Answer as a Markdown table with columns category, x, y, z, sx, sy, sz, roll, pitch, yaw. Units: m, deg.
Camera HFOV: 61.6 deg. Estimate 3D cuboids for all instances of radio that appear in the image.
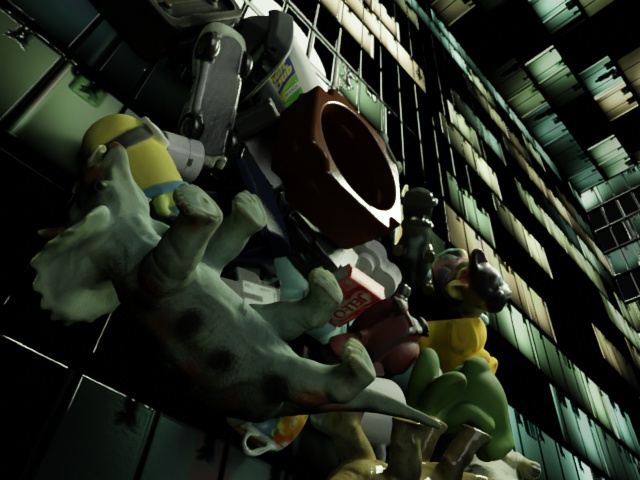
| category | x | y | z | sx | sy | sz | roll | pitch | yaw |
| --- | --- | --- | --- | --- | --- | --- | --- | --- | --- |
| radio | -0.217 | -0.351 | 0.789 | 0.131 | 0.073 | 0.229 | 51 | 33 | -9 |

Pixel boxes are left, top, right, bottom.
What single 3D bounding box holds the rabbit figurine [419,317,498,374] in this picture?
| category | x | y | z | sx | sy | sz | roll | pitch | yaw |
| --- | --- | --- | --- | --- | --- | --- | --- | --- | --- |
| rabbit figurine | 0.227 | 0.216 | 0.891 | 0.162 | 0.122 | 0.173 | 19 | 62 | -58 |

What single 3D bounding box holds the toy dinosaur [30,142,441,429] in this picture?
| category | x | y | z | sx | sy | sz | roll | pitch | yaw |
| --- | --- | --- | --- | --- | --- | --- | --- | --- | --- |
| toy dinosaur | -0.087 | 0.080 | 0.475 | 0.404 | 0.192 | 0.131 | 49 | 21 | -7 |

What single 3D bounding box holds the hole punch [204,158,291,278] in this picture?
| category | x | y | z | sx | sy | sz | roll | pitch | yaw |
| --- | --- | --- | --- | --- | --- | --- | --- | --- | --- |
| hole punch | -0.084 | -0.032 | 0.681 | 0.115 | 0.092 | 0.142 | 8 | 52 | -55 |

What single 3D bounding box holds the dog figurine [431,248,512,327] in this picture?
| category | x | y | z | sx | sy | sz | roll | pitch | yaw |
| --- | --- | --- | --- | --- | --- | --- | --- | --- | --- |
| dog figurine | 0.251 | 0.067 | 0.942 | 0.192 | 0.108 | 0.219 | 40 | 0 | 31 |

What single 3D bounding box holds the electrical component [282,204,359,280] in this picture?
| category | x | y | z | sx | sy | sz | roll | pitch | yaw |
| --- | --- | --- | --- | --- | --- | --- | --- | --- | --- |
| electrical component | -0.002 | -0.002 | 0.794 | 0.134 | 0.058 | 0.115 | 49 | 34 | -12 |

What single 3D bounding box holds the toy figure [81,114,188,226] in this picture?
| category | x | y | z | sx | sy | sz | roll | pitch | yaw |
| --- | --- | --- | --- | --- | --- | --- | --- | --- | --- |
| toy figure | -0.183 | -0.051 | 0.568 | 0.089 | 0.082 | 0.180 | -11 | 74 | -59 |

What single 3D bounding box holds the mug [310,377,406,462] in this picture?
| category | x | y | z | sx | sy | sz | roll | pitch | yaw |
| --- | --- | --- | --- | --- | --- | --- | --- | --- | --- |
| mug | 0.040 | 0.216 | 0.648 | 0.107 | 0.081 | 0.109 | 20 | 56 | -31 |

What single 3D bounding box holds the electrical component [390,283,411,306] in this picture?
| category | x | y | z | sx | sy | sz | roll | pitch | yaw |
| --- | --- | --- | --- | --- | --- | --- | --- | --- | --- |
| electrical component | 0.123 | 0.117 | 0.862 | 0.063 | 0.021 | 0.094 | 37 | 69 | -66 |

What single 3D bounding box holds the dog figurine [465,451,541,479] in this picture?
| category | x | y | z | sx | sy | sz | roll | pitch | yaw |
| --- | --- | --- | --- | --- | --- | --- | --- | --- | --- |
| dog figurine | 0.211 | 0.337 | 0.763 | 0.190 | 0.121 | 0.172 | 27 | 5 | -14 |

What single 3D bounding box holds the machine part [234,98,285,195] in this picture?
| category | x | y | z | sx | sy | sz | roll | pitch | yaw |
| --- | --- | --- | --- | --- | --- | --- | --- | --- | --- |
| machine part | -0.076 | -0.137 | 0.805 | 0.039 | 0.084 | 0.138 | -145 | -148 | -84 |

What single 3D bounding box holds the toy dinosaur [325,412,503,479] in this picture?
| category | x | y | z | sx | sy | sz | roll | pitch | yaw |
| --- | --- | --- | --- | --- | --- | --- | --- | --- | --- |
| toy dinosaur | 0.053 | 0.268 | 0.532 | 0.471 | 0.105 | 0.198 | 20 | 73 | -37 |

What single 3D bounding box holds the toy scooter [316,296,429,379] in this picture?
| category | x | y | z | sx | sy | sz | roll | pitch | yaw |
| --- | --- | --- | --- | --- | --- | --- | --- | --- | --- |
| toy scooter | 0.091 | 0.129 | 0.725 | 0.183 | 0.135 | 0.075 | 14 | 35 | -48 |

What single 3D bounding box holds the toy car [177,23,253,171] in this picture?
| category | x | y | z | sx | sy | sz | roll | pitch | yaw |
| --- | --- | --- | --- | --- | --- | --- | --- | --- | --- |
| toy car | -0.143 | -0.192 | 0.723 | 0.073 | 0.056 | 0.201 | 18 | 77 | -43 |

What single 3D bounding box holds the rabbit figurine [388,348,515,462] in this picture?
| category | x | y | z | sx | sy | sz | roll | pitch | yaw |
| --- | --- | --- | --- | --- | --- | --- | --- | --- | --- |
| rabbit figurine | 0.169 | 0.236 | 0.729 | 0.170 | 0.121 | 0.158 | -13 | 113 | -26 |

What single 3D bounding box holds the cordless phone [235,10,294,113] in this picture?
| category | x | y | z | sx | sy | sz | roll | pitch | yaw |
| --- | --- | --- | --- | --- | --- | --- | --- | --- | --- |
| cordless phone | -0.069 | -0.237 | 0.825 | 0.089 | 0.146 | 0.184 | -31 | 91 | -45 |

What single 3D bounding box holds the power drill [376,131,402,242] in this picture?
| category | x | y | z | sx | sy | sz | roll | pitch | yaw |
| --- | --- | --- | --- | --- | --- | --- | --- | --- | --- |
| power drill | 0.080 | -0.116 | 0.995 | 0.207 | 0.086 | 0.232 | -37 | 102 | -52 |

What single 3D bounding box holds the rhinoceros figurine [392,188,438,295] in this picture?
| category | x | y | z | sx | sy | sz | roll | pitch | yaw |
| --- | --- | --- | --- | --- | --- | --- | --- | --- | --- |
| rhinoceros figurine | 0.169 | 0.005 | 0.925 | 0.112 | 0.073 | 0.190 | -57 | 148 | -55 |

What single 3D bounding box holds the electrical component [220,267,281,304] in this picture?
| category | x | y | z | sx | sy | sz | roll | pitch | yaw |
| --- | --- | --- | --- | --- | --- | --- | --- | --- | --- |
| electrical component | -0.093 | 0.074 | 0.609 | 0.119 | 0.048 | 0.075 | 17 | 49 | -46 |

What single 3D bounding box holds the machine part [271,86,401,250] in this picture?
| category | x | y | z | sx | sy | sz | roll | pitch | yaw |
| --- | --- | --- | --- | --- | --- | --- | --- | --- | --- |
| machine part | 0.027 | -0.102 | 0.776 | 0.201 | 0.087 | 0.201 | 40 | 37 | -34 |
